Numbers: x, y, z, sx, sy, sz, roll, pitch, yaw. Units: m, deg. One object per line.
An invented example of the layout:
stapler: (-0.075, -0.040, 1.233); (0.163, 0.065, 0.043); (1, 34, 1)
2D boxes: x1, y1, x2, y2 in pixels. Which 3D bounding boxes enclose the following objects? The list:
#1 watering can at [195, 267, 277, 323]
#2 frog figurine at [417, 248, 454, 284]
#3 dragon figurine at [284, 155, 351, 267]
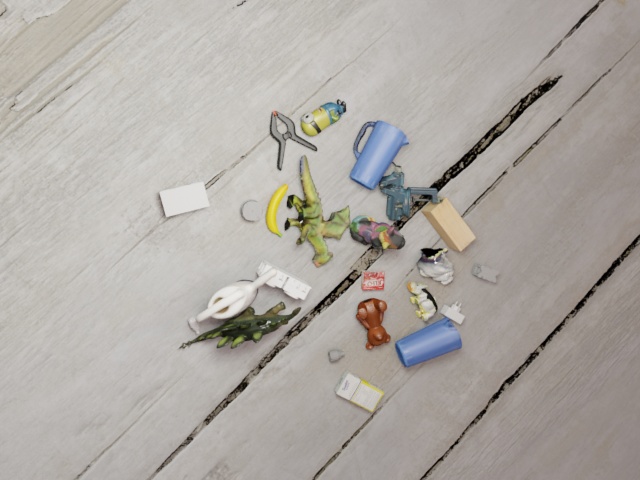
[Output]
watering can: (-0.269, 0.185, 1.774); (0.346, 0.225, 0.104); (-31, 88, 9)
frog figurine: (0.460, 0.117, 2.028); (0.137, 0.125, 0.157); (-13, 111, 21)
dragon figurine: (0.006, -0.096, 1.916); (0.242, 0.123, 0.409); (6, 96, -32)
